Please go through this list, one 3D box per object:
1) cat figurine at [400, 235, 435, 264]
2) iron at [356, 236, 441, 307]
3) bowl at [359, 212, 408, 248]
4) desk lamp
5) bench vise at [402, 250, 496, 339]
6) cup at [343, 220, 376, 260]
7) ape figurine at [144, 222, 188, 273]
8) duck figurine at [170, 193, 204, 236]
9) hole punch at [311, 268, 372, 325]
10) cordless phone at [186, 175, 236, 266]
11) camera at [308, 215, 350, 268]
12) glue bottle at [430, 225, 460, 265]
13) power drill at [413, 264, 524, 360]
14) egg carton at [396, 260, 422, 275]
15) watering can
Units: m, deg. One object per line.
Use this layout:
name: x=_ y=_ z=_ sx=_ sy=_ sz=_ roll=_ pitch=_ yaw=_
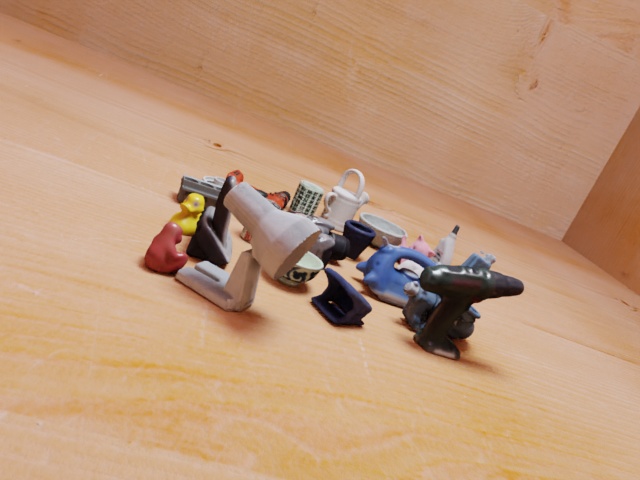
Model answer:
cat figurine: x=0.276 y=0.033 z=1.699 sx=0.067 sy=0.118 sz=0.127 roll=11 pitch=21 yaw=-38
iron: x=0.227 y=0.088 z=1.421 sx=0.259 sy=0.141 sz=0.118 roll=19 pitch=17 yaw=-18
bowl: x=0.188 y=-0.018 z=1.808 sx=0.167 sy=0.075 sz=0.167 roll=22 pitch=17 yaw=-7
desk lamp: x=-0.124 y=0.019 z=1.022 sx=0.203 sy=0.213 sz=0.118 roll=28 pitch=17 yaw=14
bench vise: x=0.300 y=0.119 z=1.291 sx=0.208 sy=0.220 sz=0.121 roll=10 pitch=21 yaw=-39
cup: x=0.095 y=-0.001 z=1.590 sx=0.092 sy=0.095 sz=0.117 roll=22 pitch=17 yaw=-9
ape figurine: x=-0.278 y=0.010 z=1.049 sx=0.076 sy=0.092 sz=0.077 roll=4 pitch=26 yaw=-49
duck figurine: x=-0.283 y=-0.063 z=1.276 sx=0.077 sy=0.086 sz=0.105 roll=29 pitch=17 yaw=16
hole punch: x=0.052 y=0.115 z=1.185 sx=0.101 sy=0.091 sz=0.108 roll=9 pitch=22 yaw=-41
cordless phone: x=-0.200 y=-0.053 z=1.186 sx=0.094 sy=0.185 sz=0.147 roll=20 pitch=17 yaw=-15
camera: x=0.013 y=0.005 z=1.450 sx=0.137 sy=0.101 sz=0.143 roll=17 pitch=18 yaw=-22
glue bottle: x=0.384 y=0.030 z=1.757 sx=0.037 sy=0.173 sz=0.078 roll=13 pitch=20 yaw=-33
power drill: x=0.300 y=0.146 z=1.226 sx=0.230 sy=0.208 sz=0.075 roll=18 pitch=18 yaw=-19
egg carton: x=0.281 y=0.108 z=1.561 sx=0.151 sy=0.069 sz=0.107 roll=12 pitch=21 yaw=-36
watering can: x=0.083 y=-0.131 z=1.798 sx=0.100 sy=0.194 sz=0.173 roll=30 pitch=18 yaw=19
